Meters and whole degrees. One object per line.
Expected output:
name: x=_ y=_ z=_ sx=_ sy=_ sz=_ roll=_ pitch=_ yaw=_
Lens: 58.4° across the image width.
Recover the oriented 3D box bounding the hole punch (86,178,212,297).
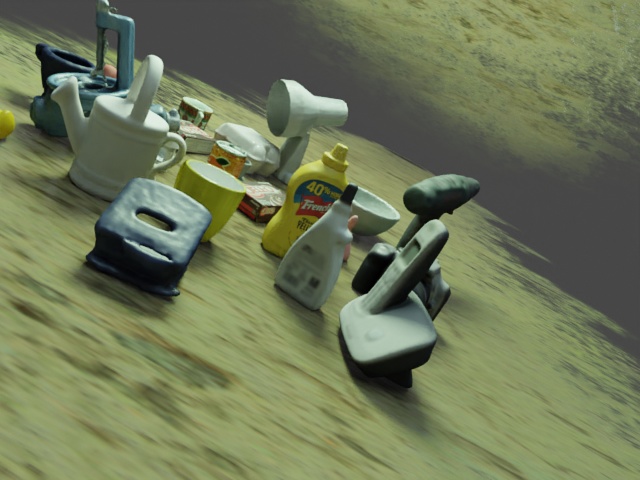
hole punch: x=-0.183 y=-0.006 z=0.629 sx=0.109 sy=0.091 sz=0.101 roll=25 pitch=18 yaw=-8

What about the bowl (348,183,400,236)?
bowl: x=0.078 y=-0.056 z=1.187 sx=0.167 sy=0.074 sz=0.167 roll=25 pitch=18 yaw=-8

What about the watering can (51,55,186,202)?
watering can: x=-0.262 y=-0.157 z=0.764 sx=0.173 sy=0.194 sz=0.100 roll=8 pitch=26 yaw=-47

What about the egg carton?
egg carton: x=-0.157 y=-0.197 z=1.244 sx=0.150 sy=0.069 sz=0.108 roll=38 pitch=20 yaw=29

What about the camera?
camera: x=0.121 y=0.065 z=0.868 sx=0.143 sy=0.101 sz=0.137 roll=33 pitch=18 yaw=16

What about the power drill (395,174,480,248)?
power drill: x=0.212 y=-0.036 z=1.110 sx=0.075 sy=0.208 sz=0.230 roll=37 pitch=20 yaw=28

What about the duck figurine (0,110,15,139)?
duck figurine: x=-0.450 y=-0.191 z=0.759 sx=0.104 sy=0.086 sz=0.077 roll=28 pitch=17 yaw=2

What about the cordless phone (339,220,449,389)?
cordless phone: x=0.104 y=0.068 z=0.692 sx=0.094 sy=0.185 sz=0.147 roll=22 pitch=18 yaw=-18

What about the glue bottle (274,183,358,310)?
glue bottle: x=0.007 y=0.003 z=0.752 sx=0.078 sy=0.173 sz=0.037 roll=34 pitch=19 yaw=20

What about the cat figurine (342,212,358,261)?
cat figurine: x=0.031 y=-0.045 z=1.015 sx=0.067 sy=0.117 sz=0.127 roll=18 pitch=20 yaw=-29

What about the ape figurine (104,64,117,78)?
ape figurine: x=-0.406 y=-0.285 z=1.082 sx=0.076 sy=0.092 sz=0.077 roll=8 pitch=26 yaw=-47

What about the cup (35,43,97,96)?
cup: x=-0.452 y=-0.277 z=0.986 sx=0.117 sy=0.095 sz=0.092 roll=31 pitch=18 yaw=9

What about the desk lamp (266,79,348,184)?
desk lamp: x=-0.040 y=-0.233 z=1.280 sx=0.204 sy=0.213 sz=0.117 roll=14 pitch=22 yaw=-37

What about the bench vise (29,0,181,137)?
bench vise: x=-0.315 y=-0.244 z=0.890 sx=0.208 sy=0.219 sz=0.121 roll=9 pitch=26 yaw=-47
